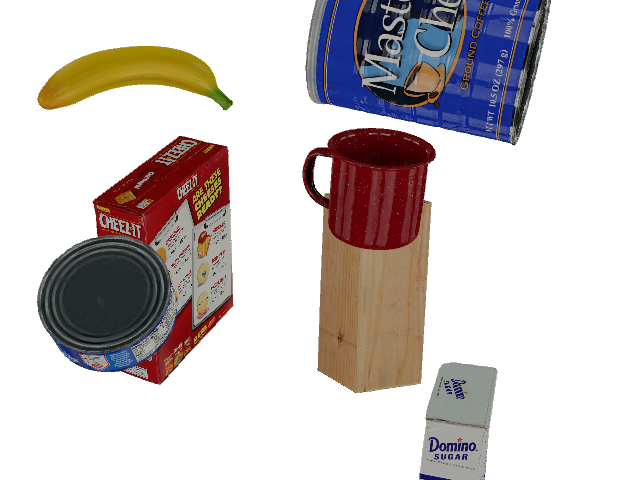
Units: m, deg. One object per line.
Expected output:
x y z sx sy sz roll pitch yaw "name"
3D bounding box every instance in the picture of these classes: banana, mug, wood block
-0.181 -0.159 1.035 0.197 0.070 0.037 -5 -39 -30 "banana"
0.038 -0.046 0.932 0.117 0.081 0.093 13 28 17 "mug"
0.058 0.053 1.190 0.090 0.206 0.091 -4 13 -30 "wood block"

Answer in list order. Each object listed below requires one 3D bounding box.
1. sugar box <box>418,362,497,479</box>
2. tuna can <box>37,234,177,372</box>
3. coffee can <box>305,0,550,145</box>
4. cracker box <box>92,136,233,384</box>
0.086 0.180 0.722 0.048 0.176 0.093 6 18 11 "sugar box"
-0.137 0.041 0.693 0.086 0.086 0.034 0 -31 4 "tuna can"
0.072 -0.128 0.709 0.140 0.103 0.102 14 3 12 "coffee can"
-0.163 0.019 1.145 0.072 0.214 0.164 14 35 21 "cracker box"
